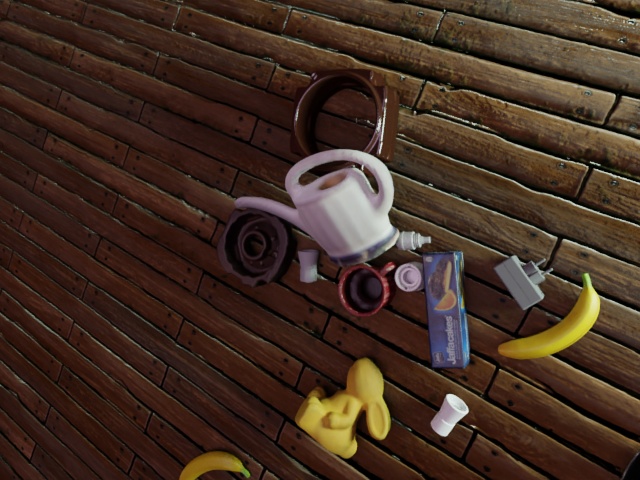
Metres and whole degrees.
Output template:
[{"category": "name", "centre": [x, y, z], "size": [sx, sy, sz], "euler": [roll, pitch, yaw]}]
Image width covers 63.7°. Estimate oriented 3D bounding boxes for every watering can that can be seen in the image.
[{"category": "watering can", "centre": [0.003, -0.049, 0.978], "size": [0.344, 0.106, 0.222], "euler": [-17, 113, 39]}]
